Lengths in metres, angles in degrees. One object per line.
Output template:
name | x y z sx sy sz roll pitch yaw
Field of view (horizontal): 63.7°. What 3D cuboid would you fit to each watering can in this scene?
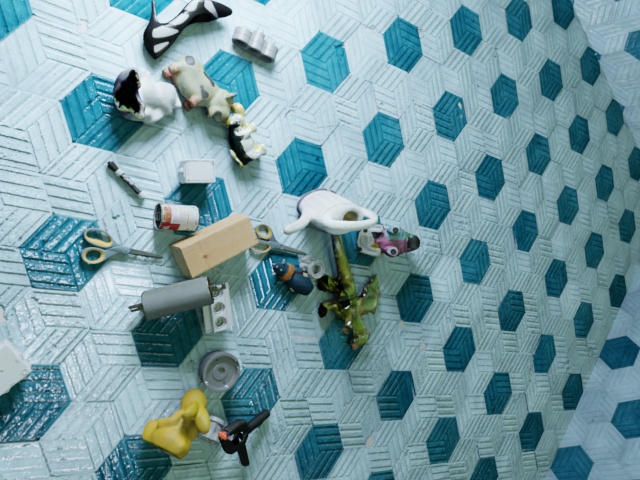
watering can | 0.005 -0.076 1.504 0.349 0.227 0.102 -5 114 -34

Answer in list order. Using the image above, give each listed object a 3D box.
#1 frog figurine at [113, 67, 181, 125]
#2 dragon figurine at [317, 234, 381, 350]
frog figurine | -0.430 -0.360 1.285 0.137 0.122 0.161 68 23 -8
dragon figurine | 0.113 0.164 1.677 0.243 0.122 0.409 -2 95 -52
